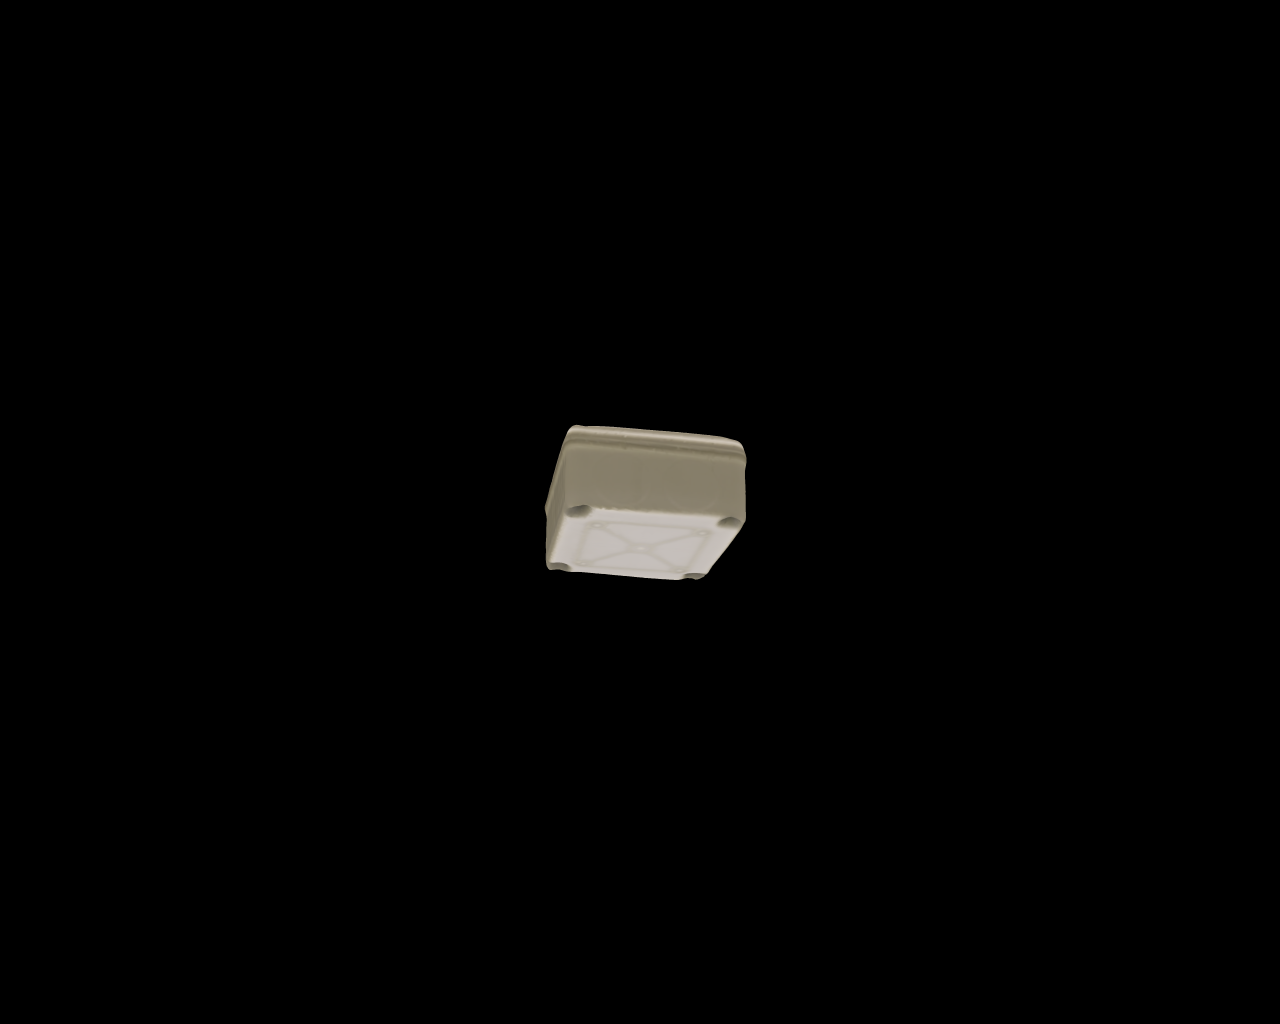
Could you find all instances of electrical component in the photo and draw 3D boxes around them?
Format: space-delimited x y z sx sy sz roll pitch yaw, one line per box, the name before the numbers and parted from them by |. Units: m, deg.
electrical component | 0.001 -0.003 0.650 0.109 0.056 0.108 5 -24 -10
